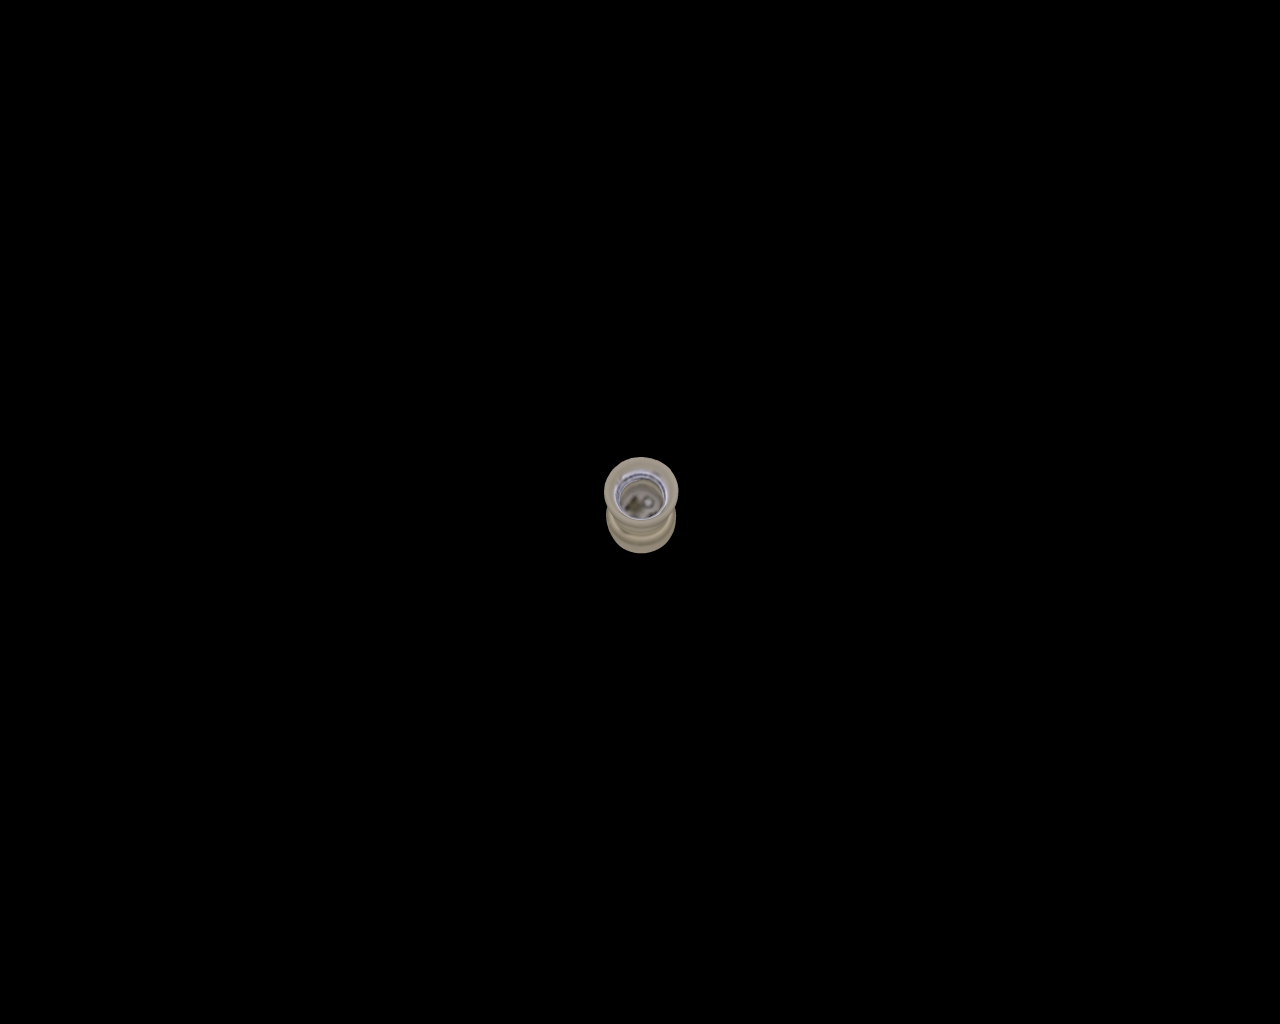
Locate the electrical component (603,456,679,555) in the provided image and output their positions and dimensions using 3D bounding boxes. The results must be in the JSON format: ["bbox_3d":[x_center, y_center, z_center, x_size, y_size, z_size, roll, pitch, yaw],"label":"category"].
[{"bbox_3d":[0.001,-0.003,0.650,0.045,0.045,0.055,0,-23,0],"label":"electrical component"}]
